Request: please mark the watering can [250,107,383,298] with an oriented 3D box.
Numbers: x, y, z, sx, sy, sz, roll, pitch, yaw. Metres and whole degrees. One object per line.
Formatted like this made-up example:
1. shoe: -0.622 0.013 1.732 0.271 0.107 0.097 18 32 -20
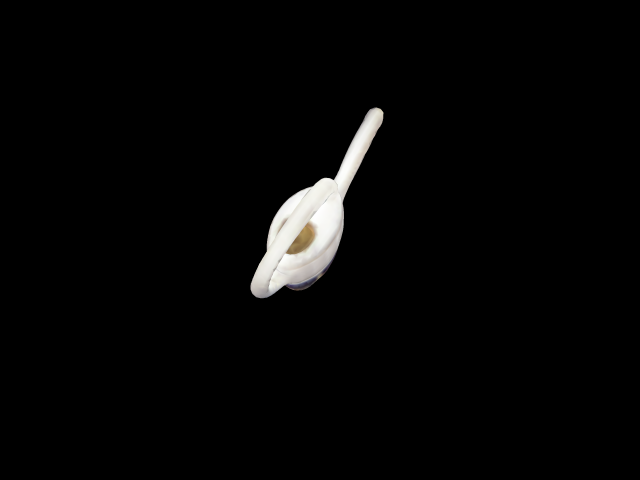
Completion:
1. watering can: 0.003 -0.043 0.850 0.104 0.351 0.221 33 -15 10
